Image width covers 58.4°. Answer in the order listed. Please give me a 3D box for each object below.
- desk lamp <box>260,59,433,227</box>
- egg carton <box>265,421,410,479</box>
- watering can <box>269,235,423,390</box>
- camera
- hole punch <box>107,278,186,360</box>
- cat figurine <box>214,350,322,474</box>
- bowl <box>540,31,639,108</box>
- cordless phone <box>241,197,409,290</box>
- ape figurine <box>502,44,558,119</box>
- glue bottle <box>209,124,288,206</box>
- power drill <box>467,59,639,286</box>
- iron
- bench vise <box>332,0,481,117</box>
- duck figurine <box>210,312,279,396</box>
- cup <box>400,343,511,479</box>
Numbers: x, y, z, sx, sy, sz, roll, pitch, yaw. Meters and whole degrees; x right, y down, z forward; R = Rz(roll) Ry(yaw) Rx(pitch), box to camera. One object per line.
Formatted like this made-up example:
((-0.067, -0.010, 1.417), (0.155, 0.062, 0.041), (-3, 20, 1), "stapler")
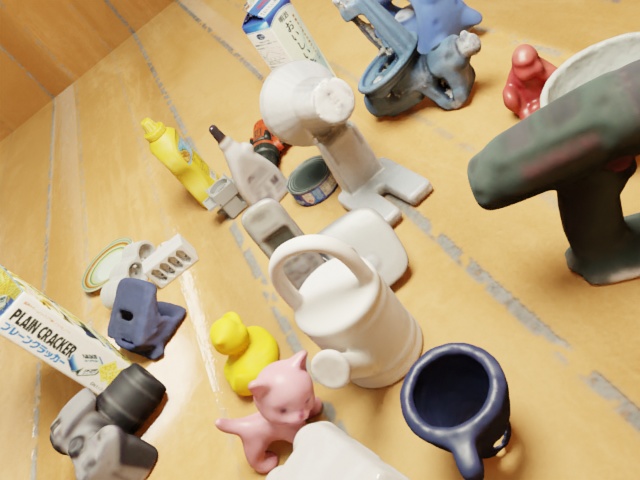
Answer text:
((0.027, -0.144, 0.790), (0.118, 0.214, 0.202), (-44, 37, -6), "desk lamp")
((0.015, 0.238, 0.524), (0.149, 0.070, 0.107), (18, 64, 49), "egg carton")
((0.024, 0.070, 0.587), (0.101, 0.195, 0.172), (-35, 37, 6), "watering can")
((-0.267, 0.233, 0.744), (0.137, 0.101, 0.142), (-51, 38, -15), "camera")
((-0.279, 0.120, 0.880), (0.108, 0.091, 0.101), (3, 54, 42), "hole punch")
((-0.050, 0.176, 0.604), (0.127, 0.118, 0.067), (-31, 37, 11), "cat figurine")
((0.344, -0.156, 0.649), (0.167, 0.075, 0.167), (-23, 40, 21), "bowl")
((0.006, 0.002, 0.680), (0.147, 0.186, 0.094), (-38, 37, 2), "cordless phone")
((0.275, -0.215, 0.754), (0.077, 0.092, 0.076), (-9, 46, 34), "ape figurine")
((-0.121, -0.121, 0.928), (0.078, 0.174, 0.037), (-48, 37, -11), "glue bottle")
((0.259, -0.056, 0.504), (0.229, 0.209, 0.075), (-19, 41, 26), "power drill")
((0.151, -0.397, 1.009), (0.119, 0.142, 0.257), (-47, 37, -10), "iron")
((0.126, -0.294, 0.856), (0.207, 0.220, 0.121), (-19, 41, 25), "bench vise")
((-0.103, 0.136, 0.717), (0.077, 0.086, 0.104), (-28, 38, 15), "duck figurine")
((0.129, 0.159, 0.488), (0.091, 0.095, 0.117), (-25, 39, 18), "cup")
